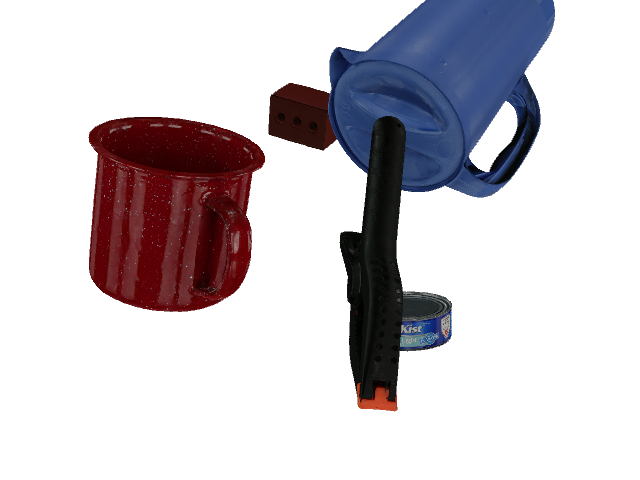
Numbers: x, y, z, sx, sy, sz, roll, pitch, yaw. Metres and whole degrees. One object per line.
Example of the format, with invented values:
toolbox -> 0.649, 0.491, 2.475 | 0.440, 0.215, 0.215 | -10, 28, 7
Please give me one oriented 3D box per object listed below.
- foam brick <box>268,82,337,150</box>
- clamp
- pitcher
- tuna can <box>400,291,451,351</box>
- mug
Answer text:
foam brick -> -0.017, -0.149, 1.274 | 0.078, 0.053, 0.051 | 18, 33, 21
clamp -> 0.041, 0.024, 0.792 | 0.036, 0.210, 0.165 | 5, -41, -6
pitcher -> 0.129, -0.155, 0.977 | 0.145, 0.149, 0.242 | 10, 42, 34
tuna can -> 0.082, 0.076, 1.017 | 0.086, 0.034, 0.086 | -2, 14, 0
mug -> -0.074, -0.009, 0.569 | 0.093, 0.081, 0.117 | -10, 30, -40
